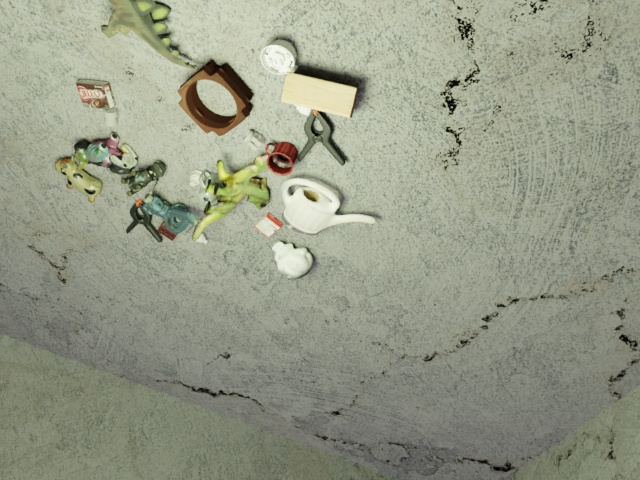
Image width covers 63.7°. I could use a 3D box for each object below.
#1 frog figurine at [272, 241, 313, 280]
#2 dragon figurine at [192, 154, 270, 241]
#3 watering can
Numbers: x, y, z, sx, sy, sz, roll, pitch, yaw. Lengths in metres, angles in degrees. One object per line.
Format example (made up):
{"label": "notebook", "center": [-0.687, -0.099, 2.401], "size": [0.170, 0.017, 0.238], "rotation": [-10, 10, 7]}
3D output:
{"label": "frog figurine", "center": [-0.108, 0.069, 2.006], "size": [0.137, 0.124, 0.157], "rotation": [-32, 110, 0]}
{"label": "dragon figurine", "center": [-0.286, -0.146, 1.823], "size": [0.242, 0.125, 0.402], "rotation": [8, 127, -33]}
{"label": "watering can", "center": [0.006, -0.092, 1.825], "size": [0.346, 0.106, 0.220], "rotation": [28, 134, -9]}
